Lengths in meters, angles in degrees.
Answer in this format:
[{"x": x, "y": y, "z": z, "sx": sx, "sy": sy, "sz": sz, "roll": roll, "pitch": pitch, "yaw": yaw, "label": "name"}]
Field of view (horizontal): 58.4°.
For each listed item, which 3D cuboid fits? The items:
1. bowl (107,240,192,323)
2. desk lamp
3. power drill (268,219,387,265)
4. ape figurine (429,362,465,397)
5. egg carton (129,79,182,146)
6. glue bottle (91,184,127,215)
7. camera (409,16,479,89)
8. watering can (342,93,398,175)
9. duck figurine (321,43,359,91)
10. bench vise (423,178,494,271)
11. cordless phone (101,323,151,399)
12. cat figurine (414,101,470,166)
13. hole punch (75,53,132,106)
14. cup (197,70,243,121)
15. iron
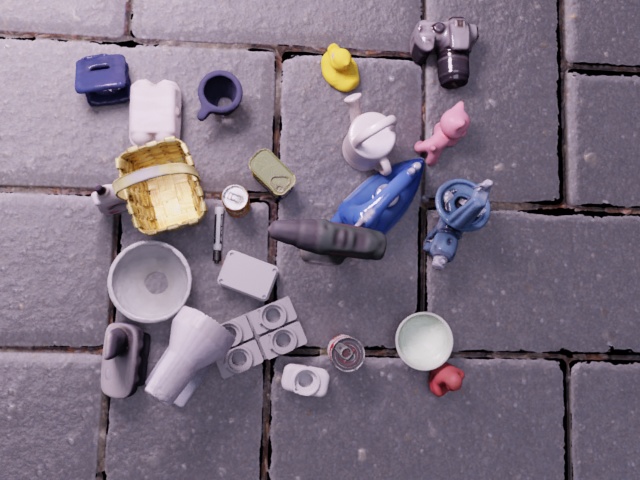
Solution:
[{"x": -0.342, "y": 0.086, "z": 1.175, "sx": 0.167, "sy": 0.074, "sz": 0.167, "roll": 1, "pitch": 84, "yaw": -5, "label": "bowl"}, {"x": -0.255, "y": 0.231, "z": 1.098, "sx": 0.118, "sy": 0.213, "sz": 0.203, "roll": 33, "pitch": 83, "yaw": -1, "label": "desk lamp"}, {"x": 0.011, "y": 0.004, "z": 1.147, "sx": 0.229, "sy": 0.208, "sz": 0.076, "roll": 6, "pitch": 84, "yaw": -4, "label": "power drill"}, {"x": 0.270, "y": 0.293, "z": 1.199, "sx": 0.078, "sy": 0.092, "sz": 0.076, "roll": -15, "pitch": 86, "yaw": -6, "label": "ape figurine"}, {"x": -0.347, "y": -0.266, "z": 1.212, "sx": 0.107, "sy": 0.069, "sz": 0.150, "roll": -1, "pitch": 84, "yaw": -5, "label": "egg carton"}, {"x": -0.417, "y": -0.086, "z": 1.136, "sx": 0.078, "sy": 0.173, "sz": 0.037, "roll": -26, "pitch": 87, "yaw": -7, "label": "glue bottle"}, {"x": 0.280, "y": -0.413, "z": 1.266, "sx": 0.143, "sy": 0.100, "sz": 0.137, "roll": -1, "pitch": 84, "yaw": -5, "label": "camera"}, {"x": 0.101, "y": -0.218, "z": 1.184, "sx": 0.173, "sy": 0.194, "sz": 0.101, "roll": 41, "pitch": 83, "yaw": 0, "label": "watering can"}, {"x": 0.048, "y": -0.381, "z": 1.250, "sx": 0.077, "sy": 0.086, "sz": 0.104, "roll": -34, "pitch": 88, "yaw": -7, "label": "duck figurine"}, {"x": 0.296, "y": -0.038, "z": 1.170, "sx": 0.121, "sy": 0.219, "sz": 0.207, "roll": 5, "pitch": 84, "yaw": -4, "label": "bench vise"}, {"x": -0.393, "y": 0.235, "z": 1.100, "sx": 0.094, "sy": 0.185, "sz": 0.148, "roll": 1, "pitch": 84, "yaw": -4, "label": "cordless phone"}, {"x": 0.274, "y": -0.233, "z": 1.239, "sx": 0.067, "sy": 0.117, "sz": 0.128, "roll": 43, "pitch": 83, "yaw": 1, "label": "cat figurine"}, {"x": -0.457, "y": -0.344, "z": 1.199, "sx": 0.108, "sy": 0.091, "sz": 0.101, "roll": -10, "pitch": 85, "yaw": -6, "label": "hole punch"}, {"x": -0.215, "y": -0.290, "z": 1.213, "sx": 0.091, "sy": 0.095, "sz": 0.118, "roll": 36, "pitch": 83, "yaw": 0, "label": "cup"}, {"x": 0.145, "y": -0.098, "z": 1.202, "sx": 0.118, "sy": 0.141, "sz": 0.258, "roll": 44, "pitch": 83, "yaw": 1, "label": "iron"}]
